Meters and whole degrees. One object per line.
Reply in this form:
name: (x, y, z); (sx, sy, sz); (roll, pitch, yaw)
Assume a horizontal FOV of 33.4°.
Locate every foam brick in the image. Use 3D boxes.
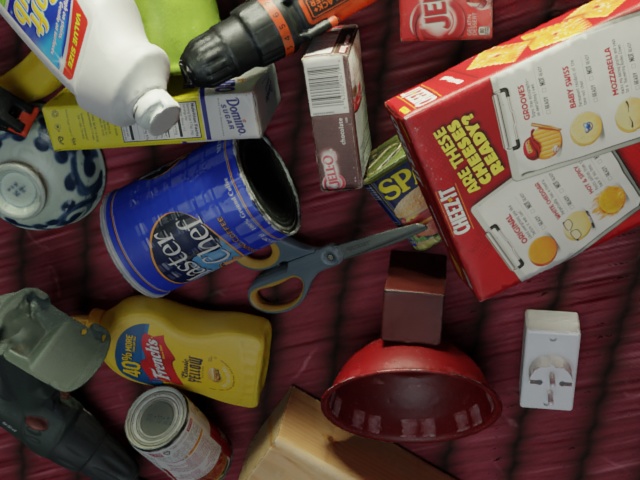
foam brick: (0.083, 0.050, 0.931); (0.053, 0.078, 0.051); (6, 116, 7)

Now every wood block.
wood block: (0.033, 0.243, 1.029); (0.206, 0.090, 0.090); (31, 116, -6)

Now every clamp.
clamp: (-0.322, -0.131, 0.903); (0.171, 0.120, 0.039); (28, 82, -10)

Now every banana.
banana: (-0.221, -0.180, 0.889); (0.069, 0.037, 0.198); (36, 117, -10)

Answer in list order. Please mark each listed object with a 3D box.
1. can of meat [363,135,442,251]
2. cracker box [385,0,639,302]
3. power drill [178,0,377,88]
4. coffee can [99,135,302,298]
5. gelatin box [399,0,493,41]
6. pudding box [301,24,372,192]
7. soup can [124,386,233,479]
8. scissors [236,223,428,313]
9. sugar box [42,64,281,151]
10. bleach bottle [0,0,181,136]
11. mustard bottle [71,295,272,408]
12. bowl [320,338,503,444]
can of meat: (0.095, -0.051, 0.891); (0.102, 0.057, 0.084); (-32, 110, 23)
cracker box: (0.179, -0.076, 0.820); (0.213, 0.072, 0.164); (-26, 111, -1)
power drill: (-0.054, -0.227, 0.792); (0.184, 0.057, 0.187); (-32, 111, -13)
coffee can: (-0.101, -0.024, 0.911); (0.140, 0.102, 0.103); (-25, 110, 20)
gelatin box: (0.098, -0.200, 0.829); (0.073, 0.030, 0.089); (1, 116, 9)
pudding box: (0.016, -0.107, 0.856); (0.039, 0.090, 0.113); (-2, 116, 9)
soup can: (-0.134, 0.191, 1.022); (0.068, 0.068, 0.102); (-14, 142, 16)
scissors: (-0.006, 0.001, 0.930); (0.096, 0.016, 0.202); (49, 129, -6)
sugar box: (-0.127, -0.112, 0.876); (0.176, 0.093, 0.048); (-5, 116, 11)
bleach bottle: (-0.183, -0.178, 0.799); (0.251, 0.067, 0.103); (49, 120, 21)
mustard bottle: (-0.144, 0.098, 1.004); (0.191, 0.058, 0.096); (11, 130, 4)
bowl: (0.082, 0.129, 0.962); (0.162, 0.055, 0.162); (3, 148, 1)
